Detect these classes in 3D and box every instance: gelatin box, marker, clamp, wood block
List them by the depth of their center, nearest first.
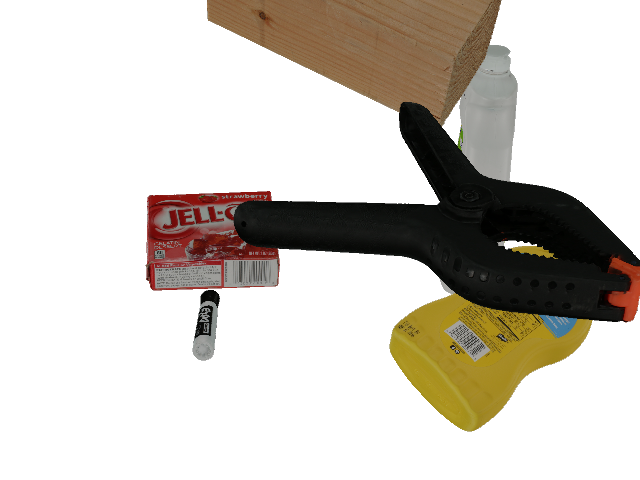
[{"bbox_3d":[0.068,-0.007,0.573,0.164,0.036,0.210,-30,45,-33],"label":"clamp"},{"bbox_3d":[-0.075,-0.001,0.737,0.089,0.030,0.073,-2,40,-7],"label":"gelatin box"},{"bbox_3d":[0.023,-0.181,0.809,0.206,0.090,0.091,27,-28,12],"label":"wood block"},{"bbox_3d":[-0.104,0.075,0.982,0.020,0.020,0.121,0,20,-3],"label":"marker"}]

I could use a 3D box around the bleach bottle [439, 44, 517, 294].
[{"bbox_3d":[0.164,-0.072,1.084,0.068,0.251,0.102,2,32,-1],"label":"bleach bottle"}]

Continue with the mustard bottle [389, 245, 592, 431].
[{"bbox_3d":[0.152,0.057,0.825,0.191,0.096,0.058,-33,-28,-23],"label":"mustard bottle"}]
